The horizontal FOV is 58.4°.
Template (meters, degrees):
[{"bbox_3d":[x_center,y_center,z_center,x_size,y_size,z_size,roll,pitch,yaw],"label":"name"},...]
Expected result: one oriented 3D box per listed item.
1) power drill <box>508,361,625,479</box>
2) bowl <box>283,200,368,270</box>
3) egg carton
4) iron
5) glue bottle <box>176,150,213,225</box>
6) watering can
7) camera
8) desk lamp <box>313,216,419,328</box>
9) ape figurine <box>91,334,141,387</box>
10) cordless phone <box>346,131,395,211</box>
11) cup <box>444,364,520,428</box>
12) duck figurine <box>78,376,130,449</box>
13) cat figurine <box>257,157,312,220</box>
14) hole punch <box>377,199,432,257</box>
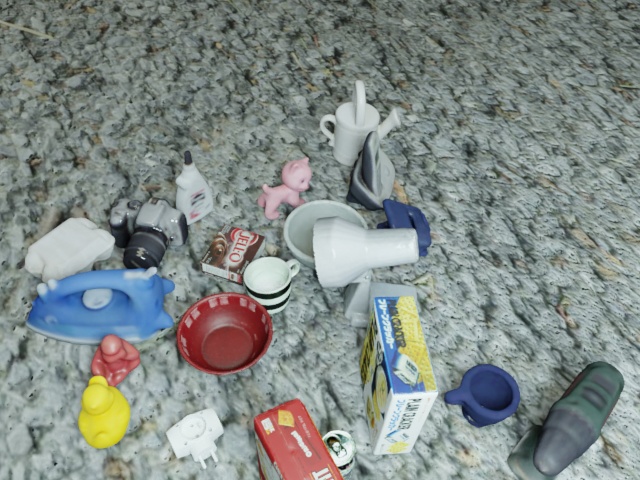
[{"bbox_3d":[0.349,0.283,0.827,0.075,0.208,0.230,37,57,25],"label":"power drill"},{"bbox_3d":[0.010,0.004,1.127,0.167,0.075,0.167,2,50,-2],"label":"bowl"},{"bbox_3d":[-0.469,0.024,1.076,0.107,0.069,0.150,29,54,19],"label":"egg carton"},{"bbox_3d":[-0.384,0.099,0.972,0.258,0.141,0.118,-4,50,-8],"label":"iron"},{"bbox_3d":[-0.255,-0.109,1.138,0.037,0.173,0.078,35,56,23],"label":"glue bottle"},{"bbox_3d":[0.091,-0.269,1.287,0.173,0.194,0.100,-16,52,-17],"label":"watering can"},{"bbox_3d":[-0.341,-0.011,1.095,0.143,0.101,0.137,9,50,4],"label":"camera"},{"bbox_3d":[0.085,0.053,0.999,0.203,0.213,0.118,5,49,0],"label":"desk lamp"},{"bbox_3d":[-0.336,0.188,0.933,0.078,0.092,0.076,-7,50,-10],"label":"ape figurine"},{"bbox_3d":[0.117,-0.169,1.209,0.094,0.185,0.147,12,50,6],"label":"cordless phone"},{"bbox_3d":[0.249,0.261,0.913,0.118,0.095,0.091,-5,50,-8],"label":"cup"},{"bbox_3d":[-0.336,0.259,0.876,0.077,0.086,0.104,-9,51,-12],"label":"duck figurine"},{"bbox_3d":[-0.068,-0.118,1.196,0.128,0.118,0.067,-25,56,-23],"label":"cat figurine"},{"bbox_3d":[0.173,-0.028,1.155,0.101,0.091,0.108,-5,50,-8],"label":"hole punch"}]
